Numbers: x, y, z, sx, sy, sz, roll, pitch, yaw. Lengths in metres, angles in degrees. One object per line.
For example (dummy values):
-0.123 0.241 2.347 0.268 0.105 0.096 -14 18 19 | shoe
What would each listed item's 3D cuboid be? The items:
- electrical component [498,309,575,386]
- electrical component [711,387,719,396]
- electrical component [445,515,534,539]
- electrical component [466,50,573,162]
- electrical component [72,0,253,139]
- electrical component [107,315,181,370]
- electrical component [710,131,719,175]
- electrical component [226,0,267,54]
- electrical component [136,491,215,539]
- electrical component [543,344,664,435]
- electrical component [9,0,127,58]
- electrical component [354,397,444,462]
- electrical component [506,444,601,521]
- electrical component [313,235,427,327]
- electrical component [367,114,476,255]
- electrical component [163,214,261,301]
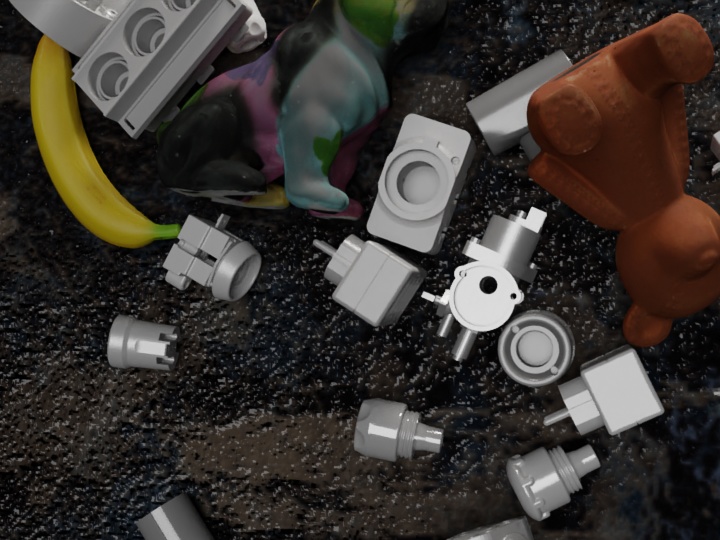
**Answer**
0.124 0.055 0.757 0.055 0.047 0.055 0 88 11 | electrical component
0.272 0.068 0.729 0.066 0.048 0.055 -10 94 11 | electrical component
0.088 0.206 0.744 0.080 0.080 0.051 -20 79 10 | electrical component
0.127 -0.103 0.763 0.077 0.043 0.079 -29 83 9 | electrical component
-0.139 -0.161 0.772 0.121 0.063 0.078 -48 67 10 | electrical component
-0.164 0.057 0.818 0.046 0.040 0.040 7 90 5 | electrical component
0.275 -0.077 0.733 0.066 0.048 0.055 -33 75 8 | electrical component
-0.096 -0.197 0.814 0.035 0.035 0.061 -27 81 9 | electrical component
-0.128 0.212 0.804 0.043 0.043 0.081 -34 82 8 | electrical component
0.162 0.089 0.739 0.077 0.066 0.047 -26 84 10 | electrical component
-0.214 -0.204 0.808 0.099 0.099 0.064 44 103 9 | electrical component
0.029 0.117 0.776 0.062 0.043 0.043 10 90 10 | electrical component
0.137 0.143 0.755 0.062 0.048 0.048 -26 84 2 | electrical component
0.000 0.000 0.764 0.076 0.083 0.047 33 95 10 | electrical component
0.044 -0.061 0.771 0.050 0.056 0.089 20 92 11 | electrical component
-0.108 -0.008 0.806 0.055 0.048 0.066 29 94 18 | electrical component
